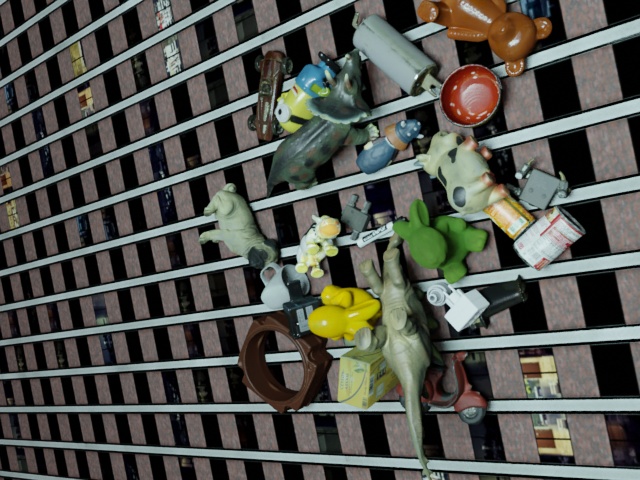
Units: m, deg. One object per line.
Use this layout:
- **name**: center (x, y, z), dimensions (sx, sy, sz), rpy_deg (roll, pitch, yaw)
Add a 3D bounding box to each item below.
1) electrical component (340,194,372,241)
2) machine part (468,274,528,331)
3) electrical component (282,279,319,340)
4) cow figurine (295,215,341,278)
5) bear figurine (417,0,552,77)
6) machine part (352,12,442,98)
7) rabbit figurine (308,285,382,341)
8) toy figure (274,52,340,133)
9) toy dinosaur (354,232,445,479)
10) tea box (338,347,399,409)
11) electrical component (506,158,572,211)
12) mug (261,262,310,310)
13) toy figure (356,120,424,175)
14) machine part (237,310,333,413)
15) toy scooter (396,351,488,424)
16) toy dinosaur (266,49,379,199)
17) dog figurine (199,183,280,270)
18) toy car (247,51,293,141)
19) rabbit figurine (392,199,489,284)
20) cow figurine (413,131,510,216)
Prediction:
- **electrical component**: center (0.075, -0.048, 1.161), dimensions (0.063, 0.021, 0.094), rpy_deg (29, 111, 26)
- **machine part**: center (0.328, 0.117, 1.018), dimensions (0.139, 0.039, 0.084), rpy_deg (-34, 70, 32)
- **electrical component**: center (-0.040, 0.148, 1.173), dimensions (0.048, 0.075, 0.119), rpy_deg (-157, 58, -65)
- **cow figurine**: center (0.000, -0.004, 1.163), dimensions (0.098, 0.068, 0.167), rpy_deg (-94, 25, -44)
- **bear figurine**: center (0.289, -0.381, 0.935), dimensions (0.196, 0.132, 0.120), rpy_deg (49, 120, 24)
- **machine part**: center (0.146, -0.360, 1.052), dimensions (0.243, 0.079, 0.079), rpy_deg (46, 116, 18)
- **rabbit figurine**: center (0.051, 0.166, 1.113), dimensions (0.163, 0.173, 0.121), rpy_deg (6, 95, 35)
- **toy figure**: center (-0.025, -0.310, 1.158), dimensions (0.089, 0.082, 0.180), rpy_deg (37, 109, -17)
- **toy dinosaur**: center (0.159, 0.184, 0.999), dimensions (0.105, 0.198, 0.471), rpy_deg (-19, 50, 32)
- **tea box**: center (0.105, 0.263, 1.091), dimensions (0.068, 0.169, 0.098), rpy_deg (8, 98, 29)
- **electrical component**: center (0.389, -0.097, 0.951), dimensions (0.102, 0.045, 0.078), rpy_deg (37, 112, 22)
- **mug**: center (-0.096, 0.109, 1.243), dimensions (0.109, 0.081, 0.107), rpy_deg (42, 127, -8)
- **toy figure**: center (0.139, -0.194, 1.082), dimensions (0.154, 0.064, 0.058), rpy_deg (-39, 61, 29)
- **machine part**: center (-0.087, 0.284, 1.260), dimensions (0.201, 0.087, 0.201), rpy_deg (32, 109, 25)
- **toy scooter**: center (0.241, 0.280, 1.067), dimensions (0.184, 0.075, 0.135), rpy_deg (4, 95, 29)
- **toy dinosaur**: center (-0.022, -0.193, 1.106), dimensions (0.405, 0.192, 0.131), rpy_deg (-43, 72, 26)
- **dog figurine**: center (-0.170, -0.030, 1.281), dimensions (0.191, 0.121, 0.172), rpy_deg (17, 108, 14)
- **toy car**: center (-0.119, -0.330, 1.232), dimensions (0.089, 0.053, 0.202), rpy_deg (17, 103, 26)
- **rabbit figurine**: center (0.216, -0.003, 0.993), dimensions (0.159, 0.170, 0.121), rpy_deg (47, 116, 17)
- **cow figurine**: center (0.250, -0.126, 0.984), dimensions (0.127, 0.085, 0.195), rpy_deg (-38, 44, 30)
